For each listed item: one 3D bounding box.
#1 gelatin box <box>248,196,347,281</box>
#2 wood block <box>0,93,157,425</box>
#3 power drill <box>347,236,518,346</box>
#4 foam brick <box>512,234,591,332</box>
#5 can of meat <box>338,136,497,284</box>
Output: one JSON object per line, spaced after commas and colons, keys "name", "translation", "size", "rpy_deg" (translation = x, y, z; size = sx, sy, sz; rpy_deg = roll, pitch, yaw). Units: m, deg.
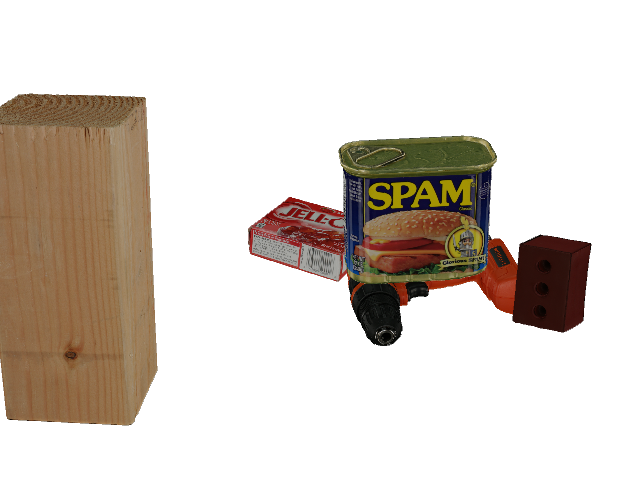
{"name": "gelatin box", "translation": [-0.007, -0.003, 0.914], "size": [0.089, 0.030, 0.073], "rpy_deg": [17, 30, 22]}
{"name": "wood block", "translation": [-0.166, 0.012, 0.723], "size": [0.091, 0.206, 0.090], "rpy_deg": [2, 20, 3]}
{"name": "power drill", "translation": [0.124, 0.052, 1.177], "size": [0.187, 0.057, 0.184], "rpy_deg": [-3, 29, -5]}
{"name": "foam brick", "translation": [0.214, 0.039, 0.986], "size": [0.053, 0.078, 0.051], "rpy_deg": [11, 17, 32]}
{"name": "can of meat", "translation": [0.064, -0.020, 0.717], "size": [0.102, 0.084, 0.057], "rpy_deg": [-3, 25, -2]}
